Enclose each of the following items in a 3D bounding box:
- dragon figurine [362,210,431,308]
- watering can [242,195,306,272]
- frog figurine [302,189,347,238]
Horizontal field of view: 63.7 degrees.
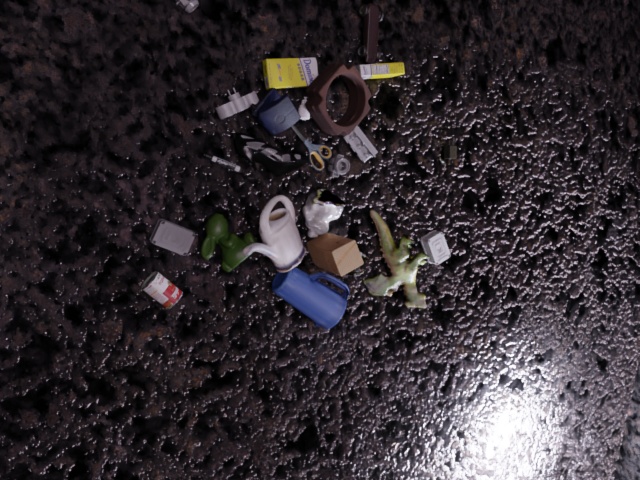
[{"bbox_3d":[0.257,0.100,1.876,0.407,0.123,0.243,41,87,-14],"label":"dragon figurine"},{"bbox_3d":[-0.139,0.007,1.599,0.355,0.103,0.220,-64,139,-51],"label":"watering can"},{"bbox_3d":[0.005,-0.088,1.745,0.138,0.125,0.156,-8,137,-32],"label":"frog figurine"}]
